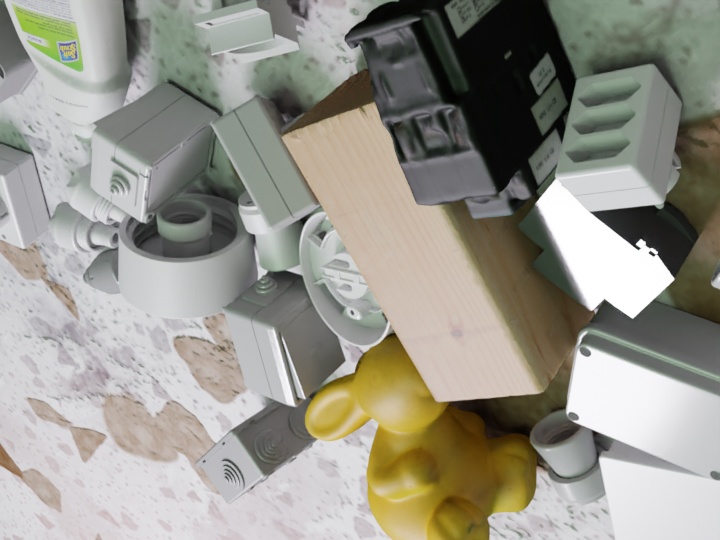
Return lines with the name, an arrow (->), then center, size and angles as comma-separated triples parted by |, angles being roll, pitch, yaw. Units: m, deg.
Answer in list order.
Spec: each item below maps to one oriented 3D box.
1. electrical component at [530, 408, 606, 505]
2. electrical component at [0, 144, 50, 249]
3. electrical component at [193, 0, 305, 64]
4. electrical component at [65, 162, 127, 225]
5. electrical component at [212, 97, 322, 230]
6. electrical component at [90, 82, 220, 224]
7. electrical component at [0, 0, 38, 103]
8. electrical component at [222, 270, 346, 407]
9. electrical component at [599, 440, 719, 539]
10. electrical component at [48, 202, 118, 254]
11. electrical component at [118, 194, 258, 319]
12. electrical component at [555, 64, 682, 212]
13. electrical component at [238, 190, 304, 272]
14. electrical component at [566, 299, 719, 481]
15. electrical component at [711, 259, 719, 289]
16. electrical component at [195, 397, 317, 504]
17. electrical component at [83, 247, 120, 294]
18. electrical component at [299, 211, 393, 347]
electrical component -> 0.152, 0.133, 0.767 | 0.045, 0.045, 0.055 | -9, 118, 43
electrical component -> -0.328, -0.057, 0.964 | 0.047, 0.075, 0.083 | 20, 134, 25
electrical component -> -0.070, -0.166, 0.667 | 0.042, 0.081, 0.063 | -11, 91, 17
electrical component -> -0.210, -0.058, 0.895 | 0.062, 0.043, 0.043 | 35, 139, 8
electrical component -> -0.045, -0.082, 0.735 | 0.076, 0.047, 0.083 | -29, 91, 10
electrical component -> -0.158, -0.085, 0.788 | 0.061, 0.096, 0.061 | 33, 139, 12
electrical component -> -0.305, -0.191, 0.846 | 0.113, 0.057, 0.078 | 49, 139, -7
electrical component -> -0.055, 0.046, 0.810 | 0.061, 0.062, 0.096 | 17, 133, 36
electrical component -> 0.217, 0.150, 0.726 | 0.100, 0.048, 0.099 | 6, 127, 35
electrical component -> -0.236, -0.035, 0.935 | 0.062, 0.043, 0.043 | 16, 133, 26
electrical component -> -0.133, -0.019, 0.821 | 0.108, 0.108, 0.060 | 20, 128, 25
electrical component -> 0.151, -0.062, 0.591 | 0.047, 0.065, 0.077 | -5, 150, 41
electrical component -> -0.062, -0.033, 0.796 | 0.045, 0.045, 0.055 | 4, 126, 36
electrical component -> 0.192, 0.072, 0.673 | 0.113, 0.057, 0.078 | 21, 135, 24
electrical component -> 0.226, 0.000, 0.599 | 0.046, 0.040, 0.040 | 26, 137, 11
electrical component -> -0.082, 0.152, 0.931 | 0.048, 0.100, 0.100 | 54, 140, 7
electrical component -> -0.221, 0.002, 0.957 | 0.078, 0.040, 0.040 | -11, 116, 44
electrical component -> 0.000, 0.000, 0.755 | 0.099, 0.064, 0.099 | 19, 123, 32
